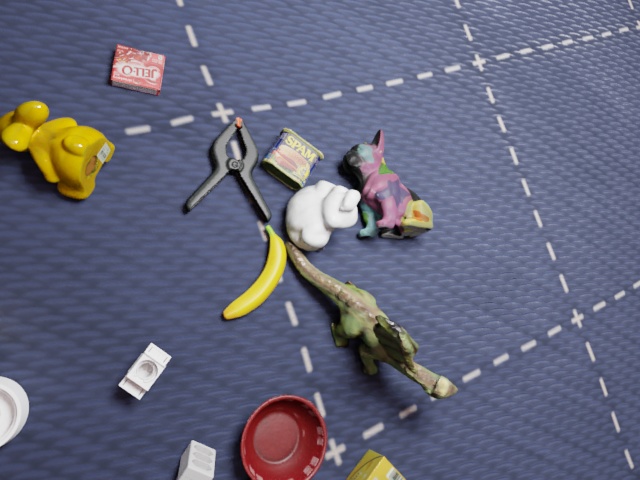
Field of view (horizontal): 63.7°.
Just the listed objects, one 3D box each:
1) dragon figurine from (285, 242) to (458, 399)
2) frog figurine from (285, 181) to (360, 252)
[{"bbox_3d":[0.099,0.151,0.950,0.408,0.241,0.123,46,72,-11],"label":"dragon figurine"},{"bbox_3d":[0.003,-0.050,0.991,0.122,0.158,0.139,28,71,-14],"label":"frog figurine"}]
